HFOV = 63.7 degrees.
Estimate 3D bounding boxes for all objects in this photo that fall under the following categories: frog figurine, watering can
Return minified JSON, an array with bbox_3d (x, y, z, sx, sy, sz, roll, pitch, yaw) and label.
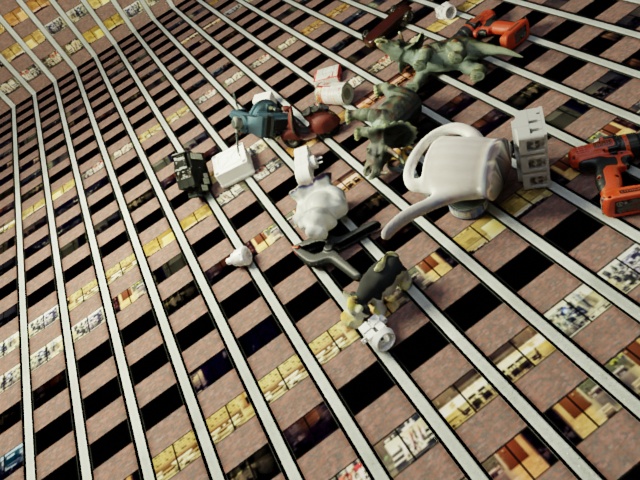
[{"bbox_3d":[0.004,-0.061,1.218,0.137,0.163,0.120,-14,-34,-4],"label":"frog figurine"},{"bbox_3d":[0.274,-0.124,1.082,0.225,0.354,0.102,8,-35,32],"label":"watering can"}]
